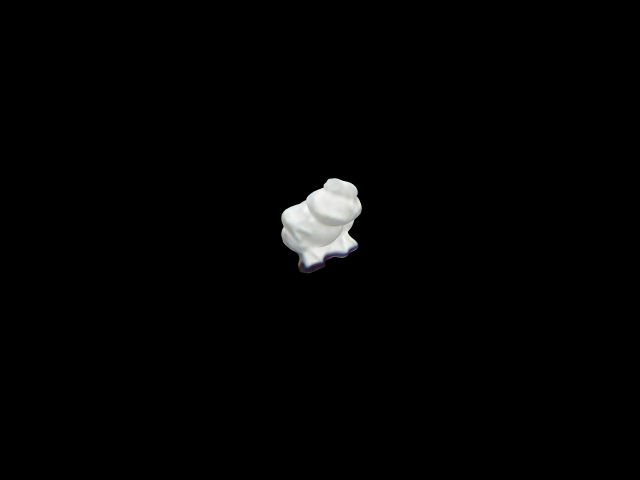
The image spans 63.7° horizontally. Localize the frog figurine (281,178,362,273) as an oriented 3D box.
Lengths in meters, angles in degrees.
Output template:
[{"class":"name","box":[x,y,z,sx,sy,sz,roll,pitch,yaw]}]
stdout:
[{"class":"frog figurine","box":[0.003,-0.043,0.850,0.137,0.155,0.125,-8,41,-10]}]
